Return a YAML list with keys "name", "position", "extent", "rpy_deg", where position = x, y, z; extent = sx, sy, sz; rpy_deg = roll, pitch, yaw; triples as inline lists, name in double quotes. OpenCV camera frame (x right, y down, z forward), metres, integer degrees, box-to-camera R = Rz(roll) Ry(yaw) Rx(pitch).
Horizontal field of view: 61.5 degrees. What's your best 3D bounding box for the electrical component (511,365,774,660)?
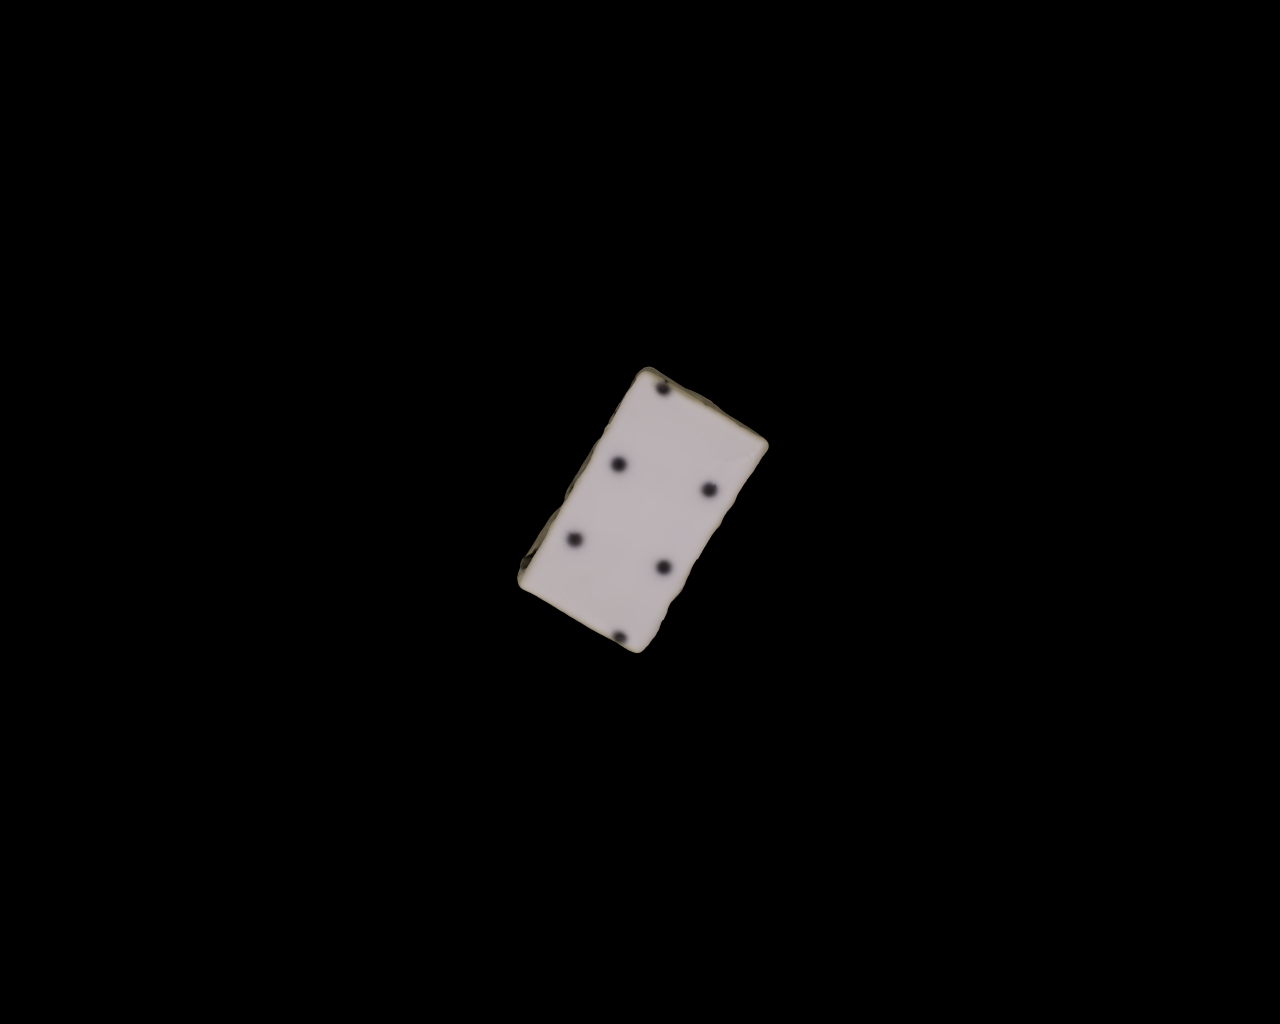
- name: "electrical component"
  position: [0.001, -0.003, 0.650]
  extent: [0.089, 0.150, 0.062]
  rpy_deg: [31, 8, -5]
